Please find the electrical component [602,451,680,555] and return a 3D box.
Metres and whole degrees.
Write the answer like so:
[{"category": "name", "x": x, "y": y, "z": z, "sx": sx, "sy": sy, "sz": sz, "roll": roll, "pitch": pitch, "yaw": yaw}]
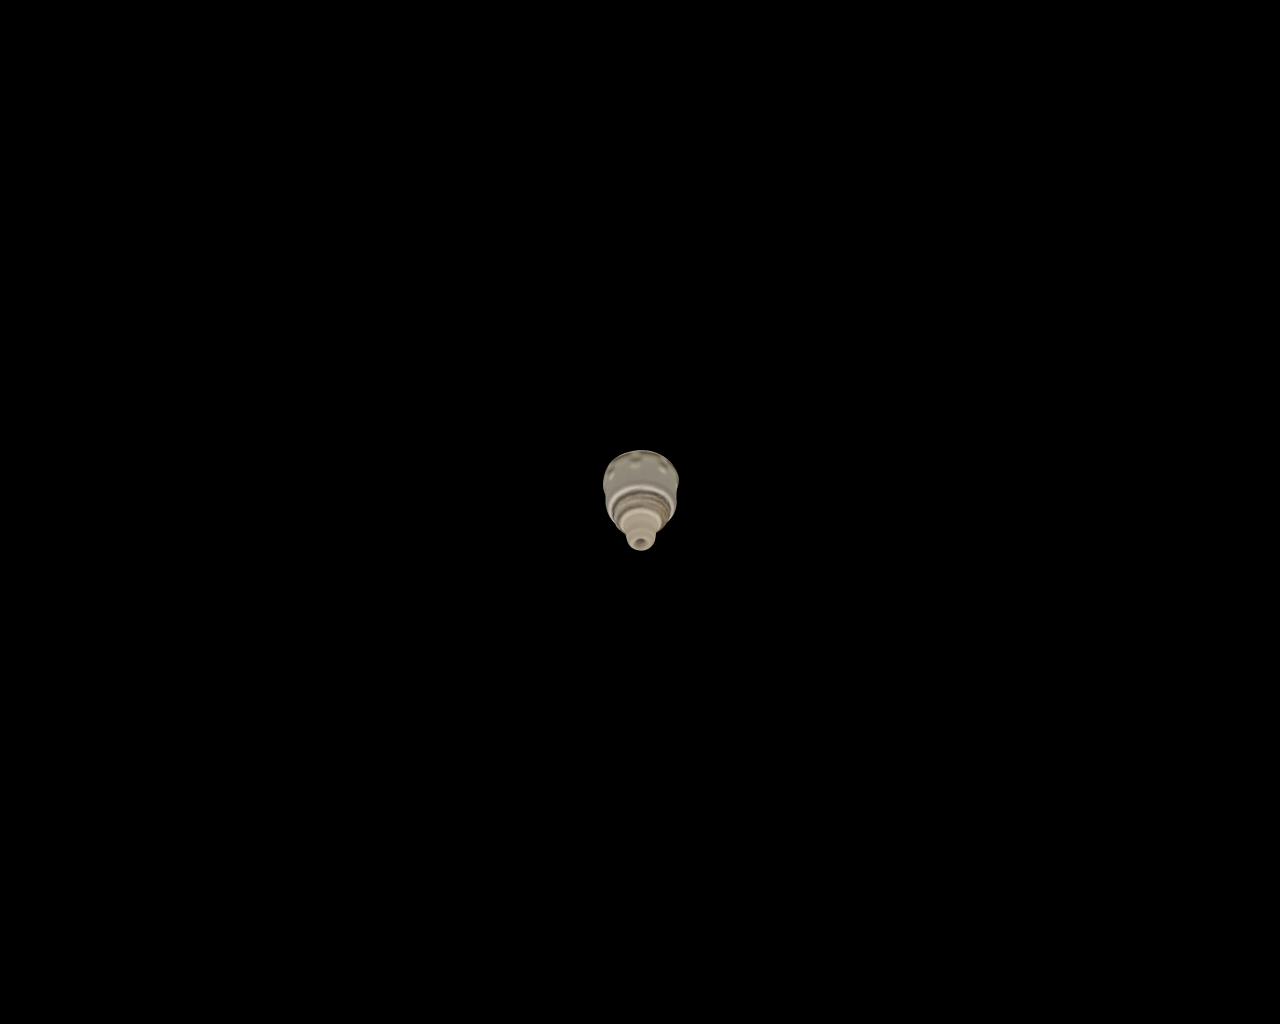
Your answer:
[{"category": "electrical component", "x": 0.001, "y": -0.003, "z": 0.650, "sx": 0.048, "sy": 0.062, "sz": 0.048, "roll": 0, "pitch": -44, "yaw": 0}]
